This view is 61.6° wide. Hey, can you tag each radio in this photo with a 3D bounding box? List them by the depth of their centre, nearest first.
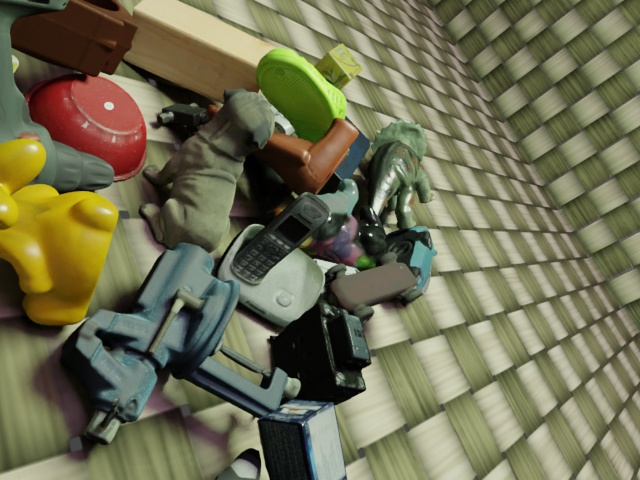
[{"bbox_3d":[0.015,-0.181,1.068,0.131,0.073,0.230,46,31,-10],"label":"radio"}]

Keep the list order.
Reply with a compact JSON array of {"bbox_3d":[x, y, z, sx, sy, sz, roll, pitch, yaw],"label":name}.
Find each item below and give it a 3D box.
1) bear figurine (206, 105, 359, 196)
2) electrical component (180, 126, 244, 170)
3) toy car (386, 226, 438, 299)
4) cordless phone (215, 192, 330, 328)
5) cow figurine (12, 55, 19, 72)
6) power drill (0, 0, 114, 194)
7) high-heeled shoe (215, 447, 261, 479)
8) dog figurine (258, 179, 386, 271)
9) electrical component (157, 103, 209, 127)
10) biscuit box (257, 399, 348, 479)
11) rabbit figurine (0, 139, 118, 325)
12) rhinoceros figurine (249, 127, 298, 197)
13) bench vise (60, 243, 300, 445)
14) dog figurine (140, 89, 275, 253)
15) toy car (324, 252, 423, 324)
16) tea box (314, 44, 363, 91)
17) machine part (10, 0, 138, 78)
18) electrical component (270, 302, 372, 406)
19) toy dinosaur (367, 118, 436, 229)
[{"bbox_3d":[-0.062,-0.153,0.794,0.196,0.120,0.132,37,77,4],"label":"bear figurine"},{"bbox_3d":[-0.166,-0.127,0.815,0.102,0.045,0.078,38,7,-27],"label":"electrical component"},{"bbox_3d":[0.168,0.056,1.013,0.102,0.109,0.162,53,37,-34],"label":"toy car"},{"bbox_3d":[-0.033,0.021,0.709,0.146,0.184,0.089,37,32,-24],"label":"cordless phone"},{"bbox_3d":[-0.402,-0.176,0.534,0.098,0.068,0.167,44,30,-4],"label":"cow figurine"},{"bbox_3d":[-0.302,-0.144,0.536,0.086,0.207,0.232,29,23,29],"label":"power drill"},{"bbox_3d":[-0.141,0.260,0.482,0.145,0.086,0.249,17,17,1],"label":"high-heeled shoe"},{"bbox_3d":[-0.002,-0.003,0.850,0.191,0.108,0.219,57,37,0],"label":"dog figurine"},{"bbox_3d":[-0.201,-0.188,0.812,0.063,0.021,0.094,15,28,19],"label":"electrical component"},{"bbox_3d":[-0.007,0.271,0.553,0.059,0.063,0.202,-12,94,-54],"label":"biscuit box"},{"bbox_3d":[-0.280,-0.009,0.481,0.173,0.162,0.122,18,57,-19],"label":"rabbit figurine"},{"bbox_3d":[-0.092,-0.146,0.905,0.112,0.073,0.190,-7,67,-43],"label":"rhinoceros figurine"},{"bbox_3d":[-0.126,0.125,0.558,0.240,0.129,0.224,35,39,-19],"label":"bench vise"},{"bbox_3d":[-0.127,-0.078,0.678,0.121,0.190,0.172,5,57,-49],"label":"dog figurine"},{"bbox_3d":[0.082,0.073,0.818,0.202,0.053,0.089,-10,58,-51],"label":"toy car"},{"bbox_3d":[-0.006,-0.298,1.058,0.068,0.169,0.098,47,32,-10],"label":"tea box"},{"bbox_3d":[-0.344,-0.291,0.649,0.201,0.087,0.202,13,27,-49],"label":"machine part"},{"bbox_3d":[0.002,0.148,0.679,0.058,0.134,0.115,20,43,-42],"label":"electrical component"},{"bbox_3d":[0.149,-0.135,1.089,0.405,0.131,0.192,-50,125,-66],"label":"toy dinosaur"}]
